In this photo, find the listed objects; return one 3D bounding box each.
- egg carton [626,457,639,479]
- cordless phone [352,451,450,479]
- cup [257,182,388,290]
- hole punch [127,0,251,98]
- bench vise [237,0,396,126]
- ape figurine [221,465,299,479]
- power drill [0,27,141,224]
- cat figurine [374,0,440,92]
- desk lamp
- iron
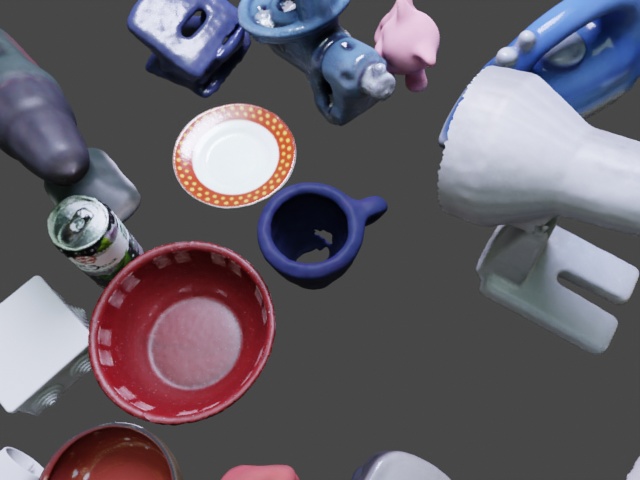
[{"bbox_3d":[0.271,0.233,0.431,0.107,0.069,0.150,33,71,15],"label":"egg carton"},{"bbox_3d":[0.047,0.216,0.381,0.094,0.185,0.148,18,68,9],"label":"cordless phone"},{"bbox_3d":[0.005,0.002,0.526,0.118,0.095,0.091,-23,67,-8],"label":"cup"},{"bbox_3d":[-0.141,-0.233,0.637,0.101,0.091,0.109,26,69,13],"label":"hole punch"},{"bbox_3d":[0.004,-0.235,0.563,0.207,0.220,0.121,30,70,14],"label":"bench vise"},{"bbox_3d":[-0.049,0.206,0.439,0.078,0.092,0.076,-41,71,-15],"label":"ape figurine"},{"bbox_3d":[-0.239,-0.087,0.510,0.076,0.208,0.229,-40,71,-15],"label":"power drill"},{"bbox_3d":[0.092,-0.220,0.610,0.067,0.118,0.128,2,66,3],"label":"cat figurine"},{"bbox_3d":[0.193,-0.023,0.468,0.203,0.213,0.118,29,70,14],"label":"desk lamp"},{"bbox_3d":[0.237,-0.191,0.581,0.258,0.141,0.118,-31,69,-11],"label":"iron"}]
